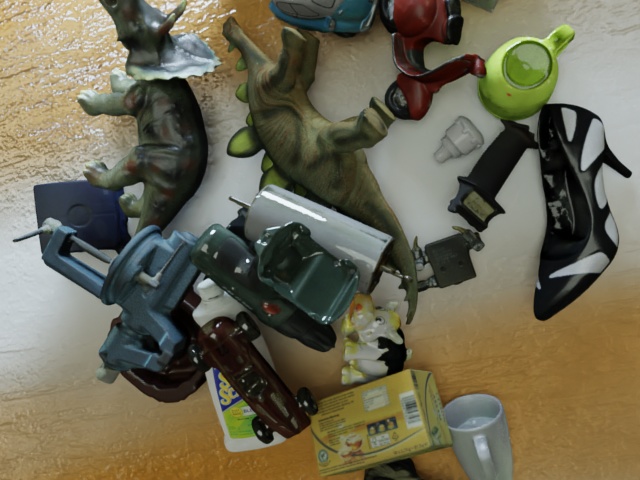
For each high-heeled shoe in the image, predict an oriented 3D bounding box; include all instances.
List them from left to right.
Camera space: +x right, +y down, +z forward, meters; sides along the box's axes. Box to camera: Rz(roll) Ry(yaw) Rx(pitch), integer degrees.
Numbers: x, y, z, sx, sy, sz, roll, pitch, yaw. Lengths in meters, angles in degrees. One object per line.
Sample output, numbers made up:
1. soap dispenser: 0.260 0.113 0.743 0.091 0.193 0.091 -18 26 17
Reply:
1. high-heeled shoe: 0.281 -0.038 0.644 0.145 0.086 0.248 31 83 -10

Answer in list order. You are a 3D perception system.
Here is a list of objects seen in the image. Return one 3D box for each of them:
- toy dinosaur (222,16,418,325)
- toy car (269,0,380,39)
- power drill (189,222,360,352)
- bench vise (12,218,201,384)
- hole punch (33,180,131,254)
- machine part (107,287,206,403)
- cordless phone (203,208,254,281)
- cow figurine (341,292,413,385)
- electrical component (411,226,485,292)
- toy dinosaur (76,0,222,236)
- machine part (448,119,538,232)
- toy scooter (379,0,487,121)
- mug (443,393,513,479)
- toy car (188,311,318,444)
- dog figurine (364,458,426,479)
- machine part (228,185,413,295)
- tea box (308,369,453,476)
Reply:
1. toy dinosaur: 0.005 -0.107 0.700 0.471 0.105 0.198 51 120 10
2. toy car: -0.009 -0.323 0.678 0.162 0.103 0.109 19 106 27
3. power drill: -0.034 0.057 0.621 0.232 0.207 0.086 39 73 -12
4. bench vise: -0.271 0.060 0.706 0.241 0.129 0.223 31 100 1
5. hole punch: -0.358 -0.035 0.808 0.116 0.092 0.142 -7 89 10
6. machine part: -0.226 0.149 0.805 0.180 0.056 0.179 1 96 13
7. cordless phone: -0.059 0.052 0.748 0.184 0.089 0.146 28 109 0
8. cow figurine: 0.075 0.129 0.685 0.098 0.167 0.068 4 52 2
9. electrical component: 0.166 0.023 0.706 0.102 0.045 0.078 -14 89 14
10. toy dinosaur: -0.221 -0.137 0.750 0.192 0.131 0.404 -2 102 22
11. machine part: 0.220 -0.081 0.678 0.084 0.039 0.139 29 94 -29
12. toy scooter: 0.142 -0.242 0.662 0.135 0.075 0.183 7 102 45
13. mug: 0.212 0.269 0.687 0.081 0.109 0.107 -20 102 5
14. toy car: -0.081 0.180 0.679 0.089 0.053 0.202 -33 108 2
15. dog figurine: 0.141 0.363 0.678 0.191 0.172 0.121 21 88 4
16. machine part: -0.001 -0.002 0.646 0.243 0.079 0.079 23 99 13
17. tea box: 0.073 0.239 0.697 0.170 0.068 0.098 -27 60 30
